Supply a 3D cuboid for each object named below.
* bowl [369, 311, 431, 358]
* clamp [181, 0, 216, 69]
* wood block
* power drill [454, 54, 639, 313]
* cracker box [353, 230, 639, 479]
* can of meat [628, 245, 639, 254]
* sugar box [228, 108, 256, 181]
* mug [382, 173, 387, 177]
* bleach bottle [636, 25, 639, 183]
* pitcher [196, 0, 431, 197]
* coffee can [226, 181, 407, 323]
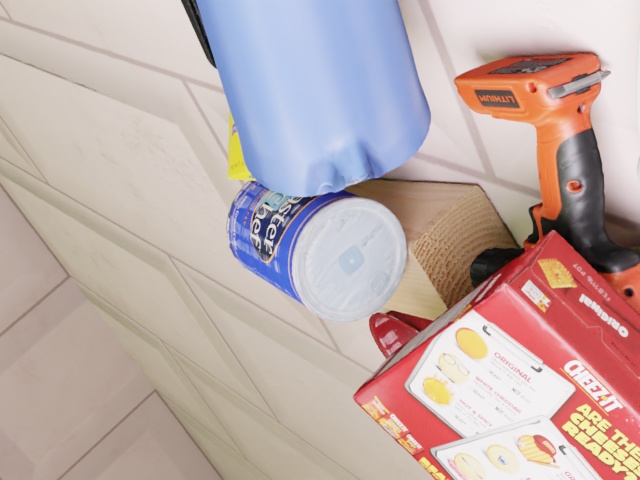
[{"bbox_3d":[0.129,0.123,1.162,0.162,0.055,0.162,41,160,18],"label":"bowl"},{"bbox_3d":[-0.117,-0.251,0.978,0.210,0.036,0.165,55,159,-20],"label":"clamp"},{"bbox_3d":[0.078,0.005,0.988,0.090,0.090,0.206,55,160,-21],"label":"wood block"},{"bbox_3d":[0.150,-0.030,0.733,0.185,0.057,0.187,11,122,60],"label":"power drill"},{"bbox_3d":[0.140,0.110,0.713,0.164,0.072,0.214,45,144,2],"label":"cracker box"},{"bbox_3d":[0.246,0.052,0.772,0.084,0.057,0.102,48,161,-9],"label":"can of meat"},{"bbox_3d":[-0.043,-0.140,0.868,0.093,0.048,0.176,171,99,-67],"label":"sugar box"},{"bbox_3d":[0.021,-0.090,0.880,0.117,0.081,0.093,-140,55,-62],"label":"mug"},{"bbox_3d":[0.210,-0.082,0.576,0.103,0.068,0.251,39,162,24],"label":"bleach bottle"},{"bbox_3d":[-0.019,-0.161,0.670,0.149,0.144,0.243,16,141,33],"label":"pitcher"},{"bbox_3d":[-0.006,0.001,0.905,0.102,0.102,0.140,57,165,-27],"label":"coffee can"}]
